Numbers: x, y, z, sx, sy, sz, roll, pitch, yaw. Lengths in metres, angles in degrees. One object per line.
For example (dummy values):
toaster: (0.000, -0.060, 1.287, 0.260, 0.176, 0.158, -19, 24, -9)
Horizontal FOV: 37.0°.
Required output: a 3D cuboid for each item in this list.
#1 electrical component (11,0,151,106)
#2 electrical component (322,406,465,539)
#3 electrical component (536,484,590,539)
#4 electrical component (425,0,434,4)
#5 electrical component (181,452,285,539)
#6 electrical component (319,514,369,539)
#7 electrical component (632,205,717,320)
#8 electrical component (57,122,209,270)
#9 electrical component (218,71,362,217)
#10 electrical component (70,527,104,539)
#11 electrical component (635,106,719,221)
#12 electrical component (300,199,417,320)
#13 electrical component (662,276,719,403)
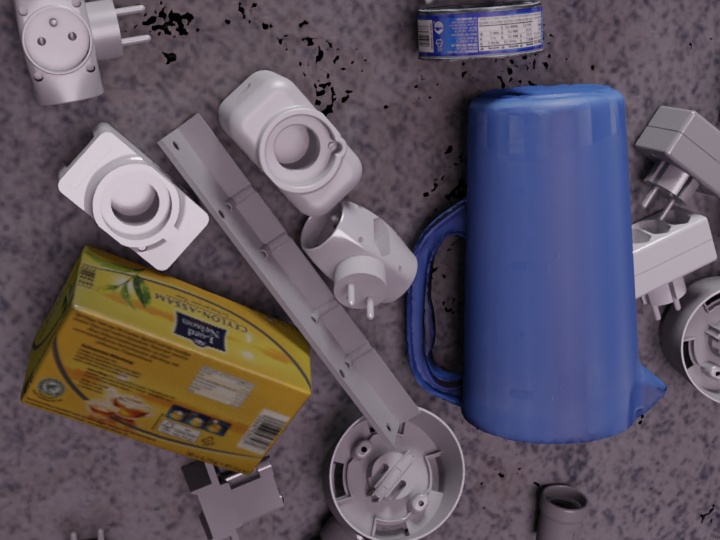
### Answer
electrical component: (-0.173, -0.149, 0.678, 0.079, 0.044, 0.077, -13, 109, -13)
electrical component: (0.022, 0.153, 0.801, 0.099, 0.064, 0.099, 4, 74, -16)
electrical component: (0.166, 0.207, 0.888, 0.040, 0.040, 0.046, 0, 111, -17)
electrical component: (0.066, -0.215, 0.730, 0.076, 0.047, 0.083, -45, 113, -1)
electrical component: (-0.092, 0.162, 0.795, 0.064, 0.042, 0.081, -20, 111, -12)
electrical component: (-0.019, 0.220, 0.832, 0.045, 0.045, 0.055, 40, 91, -23)
electrical component: (0.233, 0.003, 0.844, 0.083, 0.047, 0.075, -25, 111, -9)
electrical component: (-0.150, -0.048, 0.709, 0.089, 0.056, 0.050, 42, 91, -23)
electrical component: (-0.046, -0.085, 0.727, 0.054, 0.059, 0.095, -43, 113, -1)
electrical component: (-0.195, 0.223, 0.780, 0.077, 0.043, 0.079, -5, 107, -16)
electrical component: (0.244, -0.075, 0.824, 0.066, 0.047, 0.076, 32, 92, -21)
electrical component: (0.000, 0.000, 0.752, 0.043, 0.079, 0.077, -34, 128, 29)
electrical component: (0.298, 0.055, 0.869, 0.099, 0.064, 0.099, -5, 107, -16)
